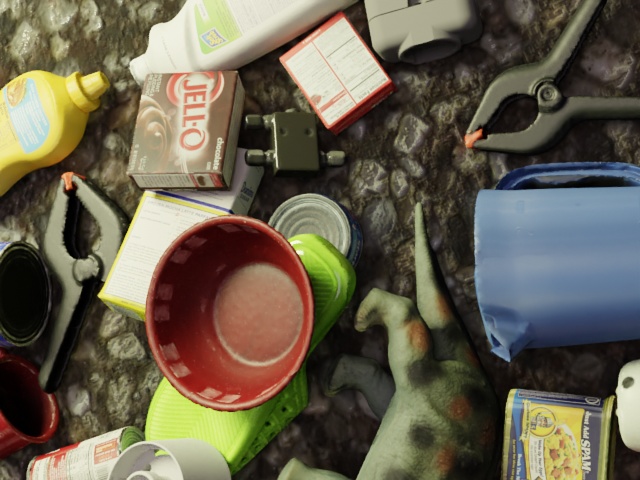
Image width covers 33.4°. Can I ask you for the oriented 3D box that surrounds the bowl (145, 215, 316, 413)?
[{"bbox_3d":[-0.065,0.061,0.893,0.162,0.055,0.162,-2,85,27],"label":"bowl"}]

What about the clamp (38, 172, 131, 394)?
[{"bbox_3d":[-0.208,0.033,1.032,0.165,0.036,0.210,-12,78,15],"label":"clamp"}]

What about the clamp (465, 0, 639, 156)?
[{"bbox_3d":[0.199,-0.134,0.914,0.172,0.039,0.120,-20,75,15],"label":"clamp"}]

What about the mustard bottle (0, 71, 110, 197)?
[{"bbox_3d":[-0.293,-0.114,1.069,0.192,0.058,0.096,-28,69,14],"label":"mustard bottle"}]

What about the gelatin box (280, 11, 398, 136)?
[{"bbox_3d":[0.018,-0.153,0.984,0.073,0.030,0.089,-37,75,10],"label":"gelatin box"}]

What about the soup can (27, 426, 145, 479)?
[{"bbox_3d":[-0.211,0.219,0.992,0.102,0.068,0.068,-20,77,15],"label":"soup can"}]

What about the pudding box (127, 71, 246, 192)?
[{"bbox_3d":[-0.120,-0.100,0.975,0.090,0.039,0.113,0,66,13],"label":"pudding box"}]

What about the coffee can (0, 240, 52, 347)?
[{"bbox_3d":[-0.350,0.054,1.043,0.140,0.102,0.103,-3,82,18],"label":"coffee can"}]

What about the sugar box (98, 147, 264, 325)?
[{"bbox_3d":[-0.125,-0.007,0.985,0.093,0.048,0.176,16,70,20],"label":"sugar box"}]

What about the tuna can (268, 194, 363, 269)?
[{"bbox_3d":[-0.006,0.001,0.969,0.086,0.033,0.086,-3,81,19],"label":"tuna can"}]

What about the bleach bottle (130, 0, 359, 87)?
[{"bbox_3d":[-0.073,-0.222,1.008,0.251,0.068,0.102,-26,76,16],"label":"bleach bottle"}]

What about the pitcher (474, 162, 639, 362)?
[{"bbox_3d":[0.245,0.009,0.842,0.243,0.145,0.149,-4,94,15],"label":"pitcher"}]

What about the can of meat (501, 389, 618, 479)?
[{"bbox_3d":[0.194,0.173,0.866,0.084,0.057,0.102,3,83,21],"label":"can of meat"}]

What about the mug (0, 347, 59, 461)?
[{"bbox_3d":[-0.315,0.158,1.029,0.082,0.093,0.117,-30,60,18],"label":"mug"}]
